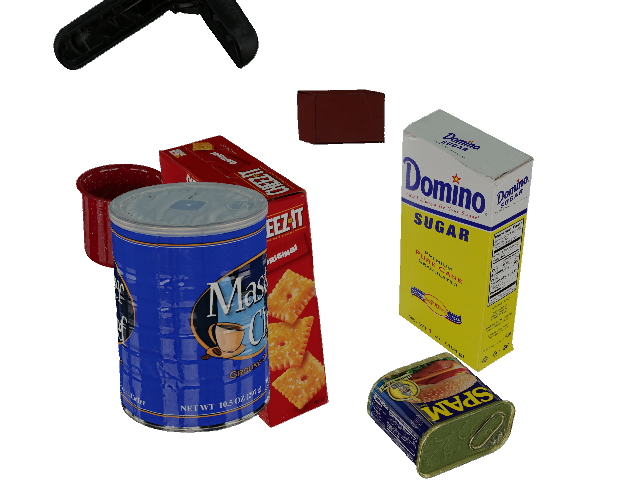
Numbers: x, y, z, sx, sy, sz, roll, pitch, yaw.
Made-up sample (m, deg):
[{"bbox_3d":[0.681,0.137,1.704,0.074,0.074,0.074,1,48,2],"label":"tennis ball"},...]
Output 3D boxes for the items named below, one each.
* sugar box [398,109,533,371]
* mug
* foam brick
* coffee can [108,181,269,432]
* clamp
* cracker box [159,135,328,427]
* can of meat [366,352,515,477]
[{"bbox_3d":[0.102,0.002,0.785,0.048,0.176,0.093,-29,44,-28],"label":"sugar box"},{"bbox_3d":[-0.204,-0.029,1.108,0.093,0.081,0.117,0,28,-8],"label":"mug"},{"bbox_3d":[0.021,-0.125,1.083,0.078,0.051,0.053,-3,13,-19],"label":"foam brick"},{"bbox_3d":[-0.085,0.041,0.711,0.103,0.140,0.103,0,18,0],"label":"coffee can"},{"bbox_3d":[-0.076,-0.155,0.655,0.120,0.171,0.039,12,-41,13],"label":"clamp"},{"bbox_3d":[-0.067,0.032,0.951,0.072,0.214,0.164,-19,31,-25],"label":"cracker box"},{"bbox_3d":[0.103,0.149,0.934,0.101,0.057,0.084,-15,36,-28],"label":"can of meat"}]
